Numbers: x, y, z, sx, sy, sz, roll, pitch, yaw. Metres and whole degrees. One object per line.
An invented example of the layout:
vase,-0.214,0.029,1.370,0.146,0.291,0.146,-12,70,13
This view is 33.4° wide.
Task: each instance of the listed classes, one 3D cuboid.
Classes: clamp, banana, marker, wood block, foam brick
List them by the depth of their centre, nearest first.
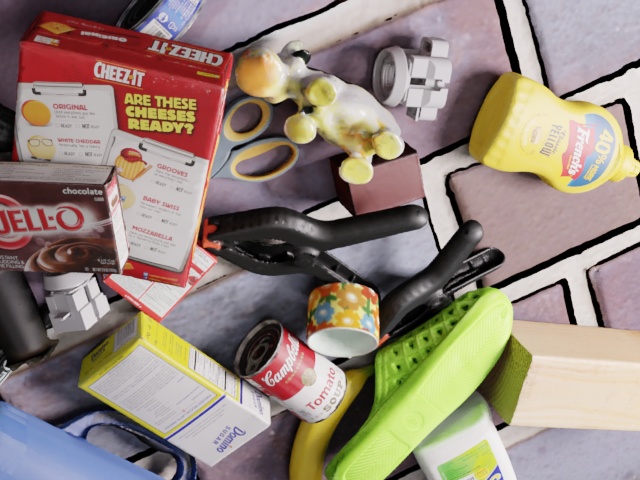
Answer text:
marker,-0.291,0.107,1.026,0.020,0.020,0.121,39,96,-28
clamp,-0.007,0.001,1.037,0.209,0.036,0.165,12,142,-17
foam brick,0.057,-0.062,1.054,0.078,0.053,0.051,-18,117,-11
clamp,0.115,0.044,1.104,0.171,0.039,0.120,-37,148,-2
banana,0.005,0.218,1.162,0.069,0.037,0.198,19,104,-24
wood block,0.294,0.154,1.204,0.205,0.091,0.090,6,110,-22

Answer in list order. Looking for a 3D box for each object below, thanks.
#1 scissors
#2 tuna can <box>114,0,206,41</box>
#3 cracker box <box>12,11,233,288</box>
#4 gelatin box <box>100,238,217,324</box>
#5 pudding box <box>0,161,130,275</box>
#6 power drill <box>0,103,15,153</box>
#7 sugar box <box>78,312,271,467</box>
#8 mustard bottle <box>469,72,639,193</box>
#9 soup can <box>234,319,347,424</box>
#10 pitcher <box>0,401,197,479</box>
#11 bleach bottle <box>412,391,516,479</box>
scissors,-0.118,-0.080,1.008,0.201,0.016,0.096,-13,114,-14
tuna can,-0.139,-0.193,0.914,0.086,0.086,0.033,-46,117,4
cracker box,-0.173,-0.072,0.911,0.164,0.072,0.214,12,126,-5
gelatin box,-0.155,0.025,1.032,0.089,0.030,0.073,-46,117,4
pudding box,-0.220,-0.018,0.883,0.113,0.039,0.090,1,126,5
power drill,-0.297,-0.180,0.881,0.184,0.057,0.188,27,101,-26
sugar box,-0.143,0.152,1.068,0.093,0.048,0.176,-37,123,23
mustard bottle,0.253,-0.100,1.102,0.191,0.058,0.096,16,104,-24
soup can,-0.029,0.137,1.100,0.102,0.068,0.068,40,95,-29
pitcher,-0.240,0.249,1.052,0.242,0.149,0.145,36,112,-24
bleach bottle,0.193,0.293,1.243,0.102,0.068,0.250,-29,120,4
